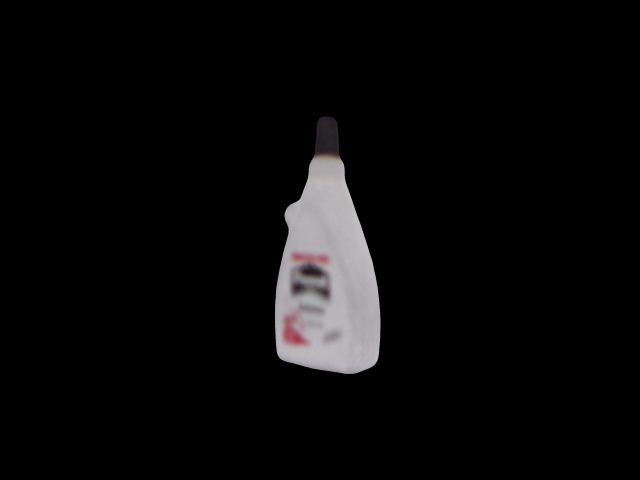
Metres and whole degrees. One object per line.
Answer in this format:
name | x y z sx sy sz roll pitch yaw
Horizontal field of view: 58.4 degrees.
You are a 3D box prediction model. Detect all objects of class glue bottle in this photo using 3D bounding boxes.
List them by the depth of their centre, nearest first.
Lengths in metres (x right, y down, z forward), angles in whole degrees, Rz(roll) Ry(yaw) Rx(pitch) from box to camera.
glue bottle | 0.004 0.001 0.400 0.077 0.173 0.037 2 3 36
